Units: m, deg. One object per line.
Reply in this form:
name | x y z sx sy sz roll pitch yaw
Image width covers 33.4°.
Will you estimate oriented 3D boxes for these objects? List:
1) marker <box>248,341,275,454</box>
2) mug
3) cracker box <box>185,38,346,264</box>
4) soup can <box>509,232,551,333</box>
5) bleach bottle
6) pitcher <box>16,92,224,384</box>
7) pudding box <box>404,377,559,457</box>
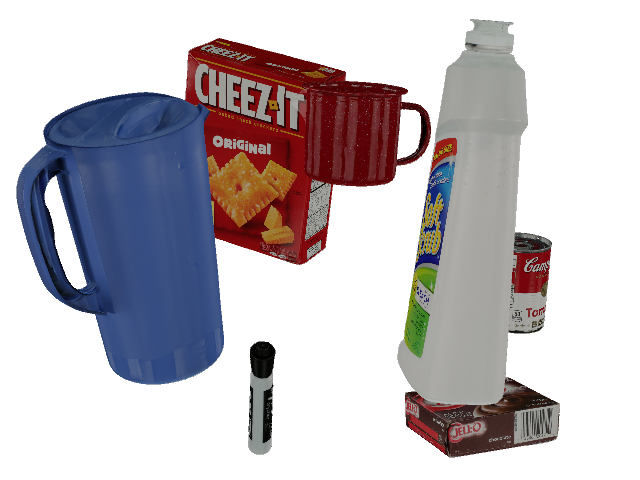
marker | -0.045 0.120 0.815 0.020 0.121 0.020 2 43 -2
mug | 0.040 -0.094 0.938 0.117 0.081 0.093 0 14 -11
cracker box | -0.069 -0.096 1.175 0.164 0.214 0.072 18 30 22
soup can | 0.229 0.049 1.236 0.068 0.102 0.068 1 17 -1
bleach bottle | 0.100 -0.022 0.724 0.068 0.251 0.102 3 13 -7
pitcher | -0.160 0.004 0.928 0.149 0.243 0.145 -5 26 2
pudding box | 0.144 0.158 0.963 0.113 0.039 0.090 -3 10 -20
